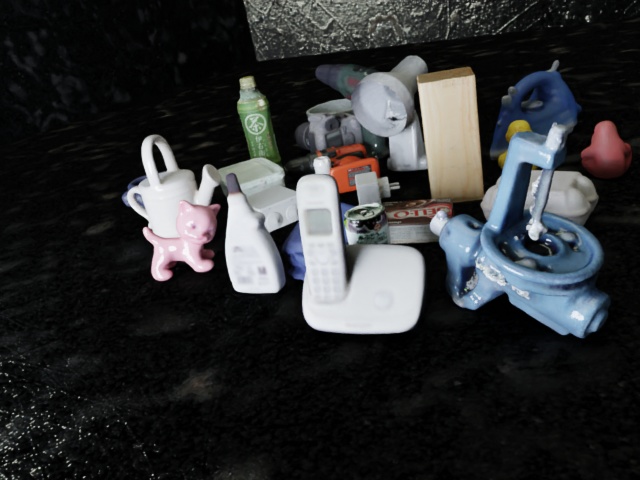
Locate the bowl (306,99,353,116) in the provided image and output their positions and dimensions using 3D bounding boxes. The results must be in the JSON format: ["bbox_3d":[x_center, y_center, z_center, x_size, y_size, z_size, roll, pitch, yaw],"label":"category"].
[{"bbox_3d":[0.050,-0.327,1.544,0.167,0.075,0.167,-9,24,5],"label":"bowl"}]

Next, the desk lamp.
[{"bbox_3d":[0.166,-0.246,1.141,0.117,0.214,0.204,9,31,38],"label":"desk lamp"}]

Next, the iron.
[{"bbox_3d":[0.424,-0.269,1.165,0.259,0.142,0.118,-28,29,-33],"label":"iron"}]

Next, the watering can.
[{"bbox_3d":[-0.260,-0.093,1.016,0.173,0.194,0.100,-15,24,-7],"label":"watering can"}]

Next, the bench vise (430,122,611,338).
[{"bbox_3d":[0.194,-0.014,0.603,0.206,0.220,0.122,6,29,35],"label":"bench vise"}]

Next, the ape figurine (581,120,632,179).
[{"bbox_3d":[0.472,-0.152,0.944,0.077,0.092,0.076,-1,26,23],"label":"ape figurine"}]

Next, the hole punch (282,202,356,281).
[{"bbox_3d":[0.007,0.003,0.809,0.108,0.091,0.101,10,31,39],"label":"hole punch"}]

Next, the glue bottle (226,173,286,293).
[{"bbox_3d":[-0.100,-0.009,0.782,0.078,0.173,0.037,-1,26,23],"label":"glue bottle"}]

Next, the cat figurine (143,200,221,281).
[{"bbox_3d":[-0.213,-0.010,0.903,0.128,0.118,0.067,-13,24,-4],"label":"cat figurine"}]

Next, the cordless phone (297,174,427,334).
[{"bbox_3d":[0.043,0.014,0.652,0.147,0.185,0.094,-2,26,20],"label":"cordless phone"}]

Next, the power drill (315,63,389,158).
[{"bbox_3d":[0.089,-0.289,1.276,0.228,0.209,0.076,12,33,43],"label":"power drill"}]

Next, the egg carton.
[{"bbox_3d":[0.316,-0.055,0.827,0.149,0.069,0.107,7,30,35],"label":"egg carton"}]

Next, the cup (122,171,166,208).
[{"bbox_3d":[-0.327,-0.072,1.120,0.091,0.095,0.118,5,29,33],"label":"cup"}]

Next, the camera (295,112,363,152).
[{"bbox_3d":[0.010,-0.263,1.387,0.143,0.101,0.136,-26,28,-30],"label":"camera"}]

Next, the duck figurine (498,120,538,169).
[{"bbox_3d":[0.365,-0.175,1.050,0.077,0.086,0.105,-1,26,22],"label":"duck figurine"}]
